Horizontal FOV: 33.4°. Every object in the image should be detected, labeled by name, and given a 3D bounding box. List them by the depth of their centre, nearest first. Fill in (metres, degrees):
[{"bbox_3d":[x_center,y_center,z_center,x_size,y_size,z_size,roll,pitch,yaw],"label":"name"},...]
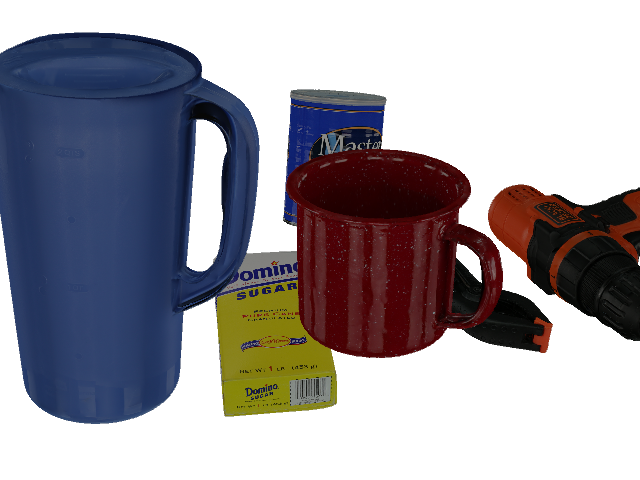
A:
[{"bbox_3d":[0.039,0.010,0.547,0.117,0.081,0.093,16,30,29],"label":"mug"},{"bbox_3d":[-0.135,-0.004,0.695,0.144,0.243,0.149,-13,31,-30],"label":"pitcher"},{"bbox_3d":[0.233,-0.001,0.731,0.187,0.057,0.185,-10,29,-18],"label":"power drill"},{"bbox_3d":[-0.043,0.074,0.920,0.093,0.048,0.176,-4,36,-7],"label":"sugar box"},{"bbox_3d":[0.149,0.057,1.024,0.172,0.039,0.120,22,36,27],"label":"clamp"},{"bbox_3d":[0.014,-0.088,1.150,0.103,0.140,0.103,4,12,-1],"label":"coffee can"}]
